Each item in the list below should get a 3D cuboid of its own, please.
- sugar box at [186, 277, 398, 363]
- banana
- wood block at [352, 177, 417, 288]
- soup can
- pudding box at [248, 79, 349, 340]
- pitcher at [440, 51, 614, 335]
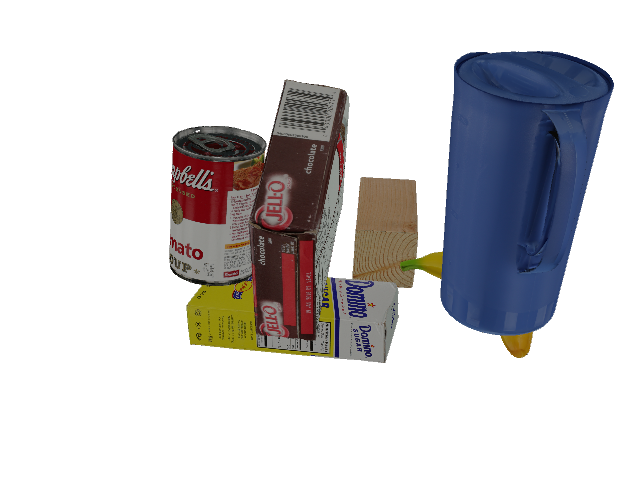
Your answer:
[{"bbox_3d":[-0.022,0.064,0.952,0.176,0.048,0.093,1,21,11],"label":"sugar box"},{"bbox_3d":[0.168,0.058,1.119,0.069,0.037,0.198,-37,40,-13],"label":"banana"},{"bbox_3d":[0.099,-0.016,1.619,0.091,0.090,0.206,4,25,2],"label":"wood block"},{"bbox_3d":[-0.077,-0.026,0.789,0.068,0.102,0.068,5,24,-2],"label":"soup can"},{"bbox_3d":[-0.011,-0.016,0.578,0.039,0.113,0.090,9,-41,6],"label":"pudding box"},{"bbox_3d":[0.174,-0.035,0.940,0.145,0.243,0.149,20,33,27],"label":"pitcher"}]
